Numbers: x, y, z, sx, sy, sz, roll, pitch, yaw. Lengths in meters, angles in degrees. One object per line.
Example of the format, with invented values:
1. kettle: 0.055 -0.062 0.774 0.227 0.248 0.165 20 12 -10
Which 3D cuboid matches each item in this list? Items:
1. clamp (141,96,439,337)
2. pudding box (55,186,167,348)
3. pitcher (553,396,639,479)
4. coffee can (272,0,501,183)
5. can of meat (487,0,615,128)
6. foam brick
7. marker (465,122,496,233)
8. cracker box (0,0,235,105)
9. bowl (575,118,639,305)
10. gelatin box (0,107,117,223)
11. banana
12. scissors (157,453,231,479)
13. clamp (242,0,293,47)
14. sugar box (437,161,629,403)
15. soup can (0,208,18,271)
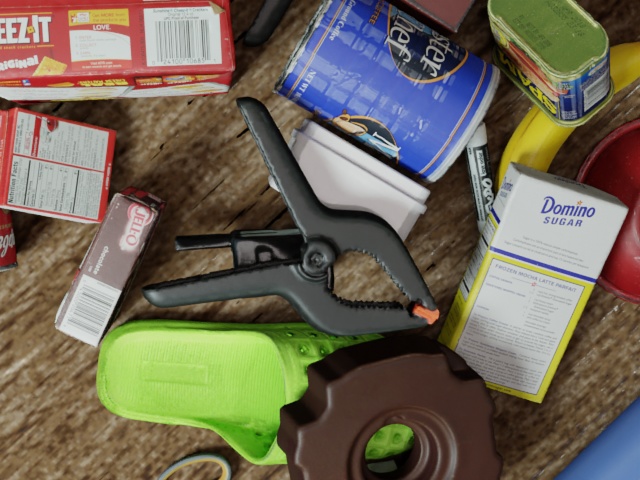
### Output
1. clamp: -0.005 0.001 0.774 0.210 0.036 0.164 19 97 -8
2. pudding box: -0.156 0.017 0.809 0.039 0.090 0.113 27 94 -5
3. pitcher: 0.291 0.192 0.855 0.243 0.145 0.149 -42 58 4
4. coffee can: 0.049 -0.121 0.806 0.140 0.103 0.103 30 93 -8
5. can of meat: 0.174 -0.145 0.805 0.057 0.084 0.102 -39 67 0
6. foam brick: 0.088 -0.190 0.816 0.053 0.078 0.051 30 92 -10
7. marker: 0.131 -0.035 0.853 0.020 0.020 0.121 -14 111 -4
8. cracker box: -0.143 -0.136 0.731 0.164 0.214 0.072 -4 95 -5
9. bowl: 0.288 -0.021 0.864 0.162 0.055 0.162 -1 97 -5
10. gelatin box: -0.201 -0.054 0.801 0.089 0.030 0.073 10 84 -42
11. banana: 0.195 -0.088 0.860 0.069 0.037 0.198 30 95 -30
12. scissors: -0.150 0.250 0.873 0.202 0.016 0.096 -35 98 -1
13. clamp: -0.022 -0.244 0.819 0.171 0.039 0.120 -37 103 3
14. sugar box: 0.163 0.035 0.846 0.093 0.048 0.176 18 106 -8
15. soup can: -0.268 -0.026 0.804 0.068 0.068 0.102 -6 96 -5
